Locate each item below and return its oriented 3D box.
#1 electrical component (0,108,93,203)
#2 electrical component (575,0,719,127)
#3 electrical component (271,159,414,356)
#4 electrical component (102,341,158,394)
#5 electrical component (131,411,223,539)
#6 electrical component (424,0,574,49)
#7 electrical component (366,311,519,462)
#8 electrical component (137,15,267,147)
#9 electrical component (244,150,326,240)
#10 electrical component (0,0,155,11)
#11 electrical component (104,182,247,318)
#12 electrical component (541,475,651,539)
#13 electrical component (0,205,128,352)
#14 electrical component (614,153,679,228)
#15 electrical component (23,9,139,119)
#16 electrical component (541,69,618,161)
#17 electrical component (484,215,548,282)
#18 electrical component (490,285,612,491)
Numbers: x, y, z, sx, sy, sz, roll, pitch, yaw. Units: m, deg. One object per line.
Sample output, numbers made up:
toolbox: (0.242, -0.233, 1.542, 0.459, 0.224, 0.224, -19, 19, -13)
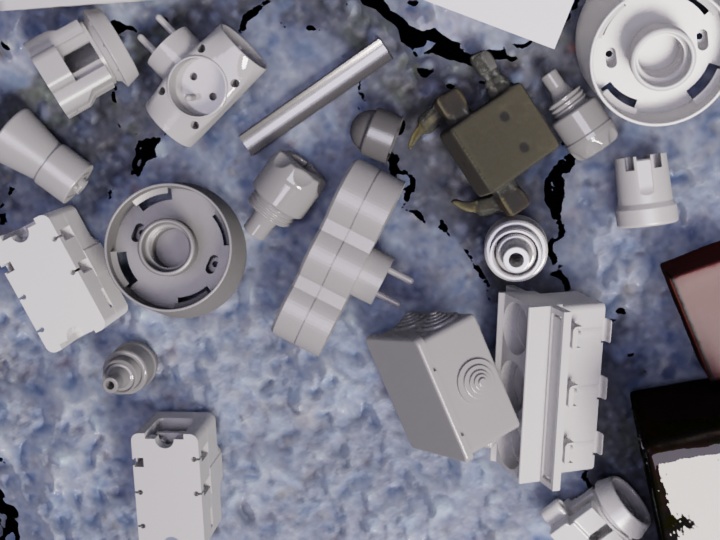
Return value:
electrical component: (-0.225, -0.078, 0.767, 0.065, 0.044, 0.044, 37, 104, -6)
electrical component: (0.191, -0.145, 0.696, 0.099, 0.064, 0.099, 2, 116, 5)
electrical component: (0.000, 0.000, 0.746, 0.074, 0.052, 0.138, 27, 104, 2)
electrical component: (-0.171, 0.074, 0.781, 0.035, 0.061, 0.035, 2, 102, 8)
electrical component: (-0.134, 0.154, 0.796, 0.050, 0.055, 0.089, 0, 102, 8)
electrical component: (0.056, -0.224, 0.687, 0.186, 0.060, 0.105, 21, 104, 3)
electrical component: (0.056, 0.076, 0.733, 0.048, 0.100, 0.099, -26, 97, -21)
electrical component: (-0.118, -0.139, 0.737, 0.077, 0.044, 0.079, -43, 93, 14)
electrical component: (-0.057, -0.049, 0.748, 0.043, 0.043, 0.062, 38, 106, -1)
electrical component: (-0.181, -0.206, 0.715, 0.113, 0.078, 0.057, -2, 104, 8)
electrical component: (-0.132, -0.014, 0.768, 0.099, 0.064, 0.099, 0, 89, 2)
electrical component: (0.172, 0.179, 0.765, 0.066, 0.048, 0.055, 45, 111, -3)
electrical component: (-0.213, 0.005, 0.775, 0.050, 0.055, 0.089, -25, 97, 12)
electrical component: (0.189, -0.053, 0.716, 0.040, 0.040, 0.046, -7, 95, 9)
electrical component: (-0.189, -0.142, 0.734, 0.057, 0.078, 0.058, -32, 97, -8)
electrical component: (0.142, -0.105, 0.714, 0.035, 0.035, 0.061, -34, 93, 13)
electrical component: (0.105, -0.013, 0.724, 0.043, 0.062, 0.043, 2, 102, 7)
electrical component: (0.130, 0.077, 0.735, 0.063, 0.079, 0.121, -3, 103, -20)
